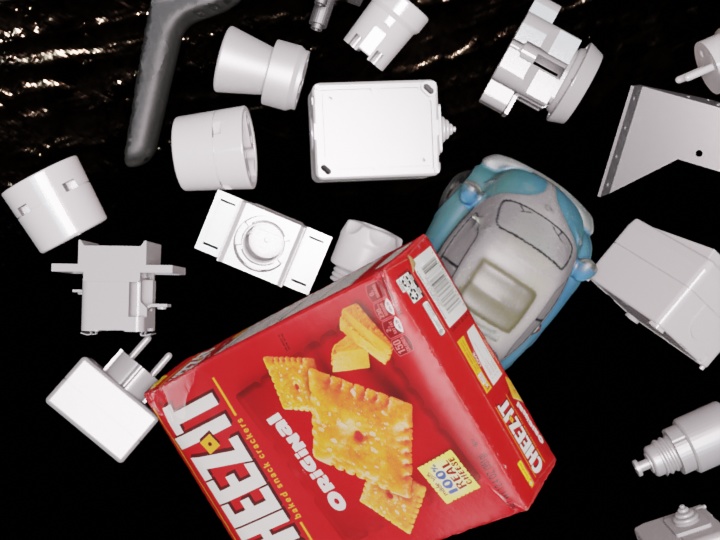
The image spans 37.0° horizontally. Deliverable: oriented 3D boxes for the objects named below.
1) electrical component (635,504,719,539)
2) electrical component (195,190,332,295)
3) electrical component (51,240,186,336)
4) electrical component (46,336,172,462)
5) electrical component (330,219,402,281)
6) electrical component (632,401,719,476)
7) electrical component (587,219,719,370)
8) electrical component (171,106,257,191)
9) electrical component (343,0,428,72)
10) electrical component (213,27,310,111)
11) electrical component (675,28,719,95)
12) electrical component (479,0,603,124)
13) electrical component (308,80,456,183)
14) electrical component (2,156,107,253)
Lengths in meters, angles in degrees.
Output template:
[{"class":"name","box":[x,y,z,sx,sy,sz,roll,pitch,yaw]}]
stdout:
[{"class":"electrical component","box":[0.226,0.209,0.739,0.061,0.061,0.096,-19,95,2]},{"class":"electrical component","box":[-0.063,-0.019,0.717,0.081,0.064,0.042,23,94,-3]},{"class":"electrical component","box":[-0.162,0.012,0.725,0.081,0.042,0.063,1,87,3]},{"class":"electrical component","box":[-0.162,0.080,0.734,0.066,0.047,0.076,41,80,-3]},{"class":"electrical component","box":[0.000,0.000,0.729,0.043,0.043,0.062,21,96,-2]},{"class":"electrical component","box":[0.226,0.121,0.742,0.078,0.040,0.040,-25,95,2]},{"class":"electrical component","box":[0.202,0.009,0.709,0.062,0.096,0.061,37,94,-33]},{"class":"electrical component","box":[-0.097,-0.079,0.717,0.047,0.055,0.055,-5,95,4]},{"class":"electrical component","box":[0.016,-0.161,0.718,0.040,0.040,0.046,39,100,-3]},{"class":"electrical component","box":[-0.065,-0.133,0.716,0.055,0.045,0.045,15,95,-2]},{"class":"electrical component","box":[0.246,-0.139,0.701,0.079,0.077,0.044,-23,95,2]},{"class":"electrical component","box":[0.123,-0.133,0.711,0.057,0.058,0.078,29,94,0]},{"class":"electrical component","box":[0.014,-0.091,0.715,0.096,0.061,0.061,-3,93,-6]},{"class":"electrical component","box":[-0.203,-0.043,0.719,0.055,0.055,0.047,-28,98,2]}]
